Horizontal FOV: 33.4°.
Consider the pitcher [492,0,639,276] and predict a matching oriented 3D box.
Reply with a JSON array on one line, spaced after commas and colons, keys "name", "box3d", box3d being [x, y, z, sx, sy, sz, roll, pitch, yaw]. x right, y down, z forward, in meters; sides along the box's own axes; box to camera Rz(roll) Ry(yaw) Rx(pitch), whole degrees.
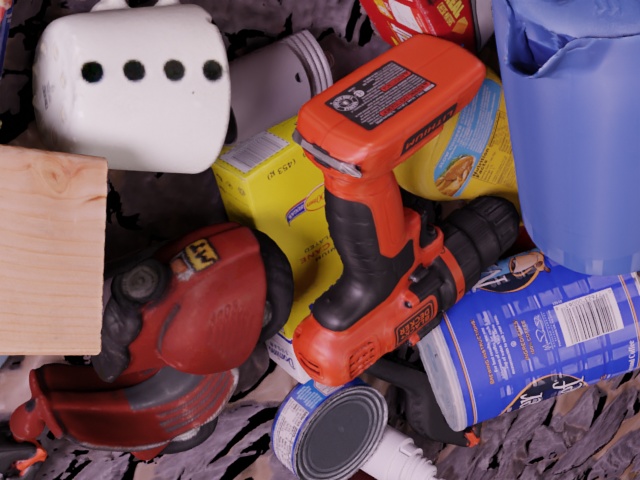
[{"name": "pitcher", "box3d": [0.174, -0.091, 0.612, 0.149, 0.145, 0.243, -9, 146, 7]}]

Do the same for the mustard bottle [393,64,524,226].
[{"name": "mustard bottle", "box3d": [0.092, -0.071, 0.710, 0.191, 0.058, 0.096, 13, 103, -45]}]

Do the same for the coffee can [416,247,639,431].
[{"name": "coffee can", "box3d": [0.141, 0.060, 0.729, 0.140, 0.103, 0.103, -18, 129, -3]}]

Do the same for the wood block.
[{"name": "wood block", "box3d": [-0.202, 0.002, 0.442, 0.205, 0.090, 0.091, 4, 85, -39]}]

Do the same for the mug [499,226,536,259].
[{"name": "mug", "box3d": [0.191, 0.002, 0.832, 0.081, 0.093, 0.117, -58, 174, 9]}]

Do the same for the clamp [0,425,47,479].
[{"name": "clamp", "box3d": [-0.243, 0.175, 0.576, 0.209, 0.036, 0.164, -27, 131, -27]}]

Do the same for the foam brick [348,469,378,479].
[{"name": "foam brick", "box3d": [0.026, 0.220, 0.831, 0.051, 0.053, 0.078, 2, 112, -42]}]

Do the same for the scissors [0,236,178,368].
[{"name": "scissors", "box3d": [-0.152, 0.043, 0.590, 0.201, 0.016, 0.096, -9, 131, -49]}]

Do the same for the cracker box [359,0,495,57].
[{"name": "cracker box", "box3d": [0.094, -0.217, 0.590, 0.213, 0.072, 0.164, -56, 156, -1]}]

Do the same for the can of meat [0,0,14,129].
[{"name": "can of meat", "box3d": [-0.182, -0.095, 0.454, 0.101, 0.058, 0.084, 0, 112, -42]}]

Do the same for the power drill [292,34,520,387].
[{"name": "power drill", "box3d": [0.056, -0.021, 0.622, 0.184, 0.057, 0.188, -37, 141, -28]}]

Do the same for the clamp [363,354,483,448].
[{"name": "clamp", "box3d": [0.084, 0.106, 0.825, 0.120, 0.039, 0.171, -28, 123, -18]}]

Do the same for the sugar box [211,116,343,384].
[{"name": "sugar box", "box3d": [-0.004, 0.001, 0.678, 0.093, 0.048, 0.176, -34, 132, -22]}]

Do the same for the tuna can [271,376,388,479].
[{"name": "tuna can", "box3d": [0.006, 0.136, 0.776, 0.086, 0.034, 0.086, -21, 127, -32]}]
